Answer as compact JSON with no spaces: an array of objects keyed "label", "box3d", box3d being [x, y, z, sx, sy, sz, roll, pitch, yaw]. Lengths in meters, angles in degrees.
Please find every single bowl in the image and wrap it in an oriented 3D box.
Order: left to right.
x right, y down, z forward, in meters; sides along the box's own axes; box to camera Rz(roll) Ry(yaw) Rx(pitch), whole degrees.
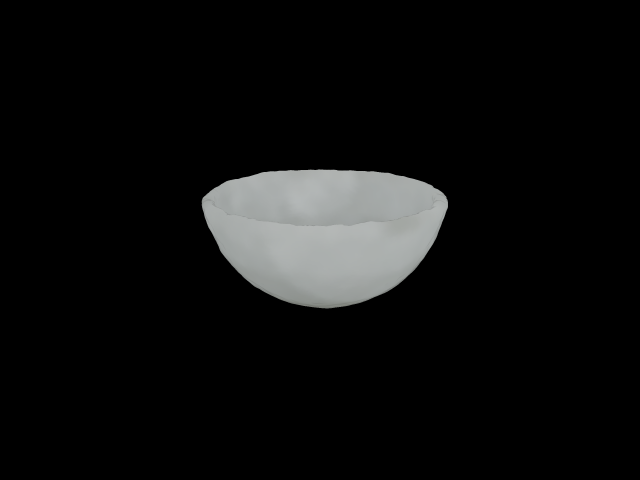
[{"label":"bowl","box3d":[0.004,0.001,0.400,0.167,0.075,0.167,0,18,0]}]
